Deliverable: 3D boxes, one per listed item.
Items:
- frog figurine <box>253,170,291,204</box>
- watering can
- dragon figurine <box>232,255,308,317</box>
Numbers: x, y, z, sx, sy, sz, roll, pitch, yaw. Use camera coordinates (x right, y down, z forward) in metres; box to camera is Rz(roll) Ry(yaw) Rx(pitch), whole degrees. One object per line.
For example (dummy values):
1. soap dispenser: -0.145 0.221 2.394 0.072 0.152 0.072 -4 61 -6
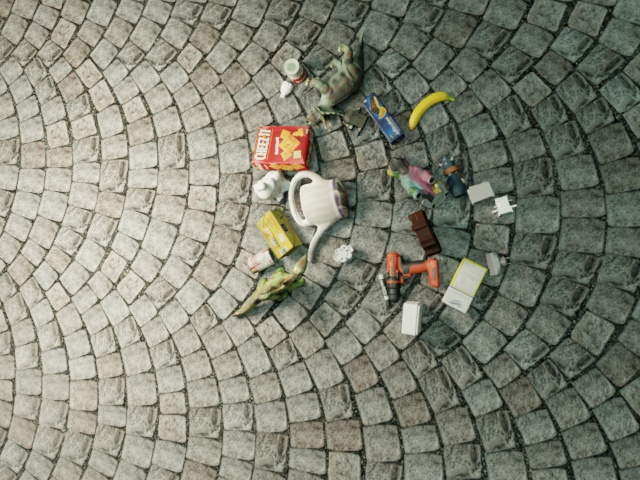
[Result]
1. frog figurine: -0.199 -0.206 1.957 0.135 0.159 0.124 -30 68 40
2. watering can: 0.006 -0.098 1.939 0.223 0.105 0.346 -12 95 16
3. dragon figurine: -0.193 0.190 1.897 0.409 0.243 0.123 -38 85 7
